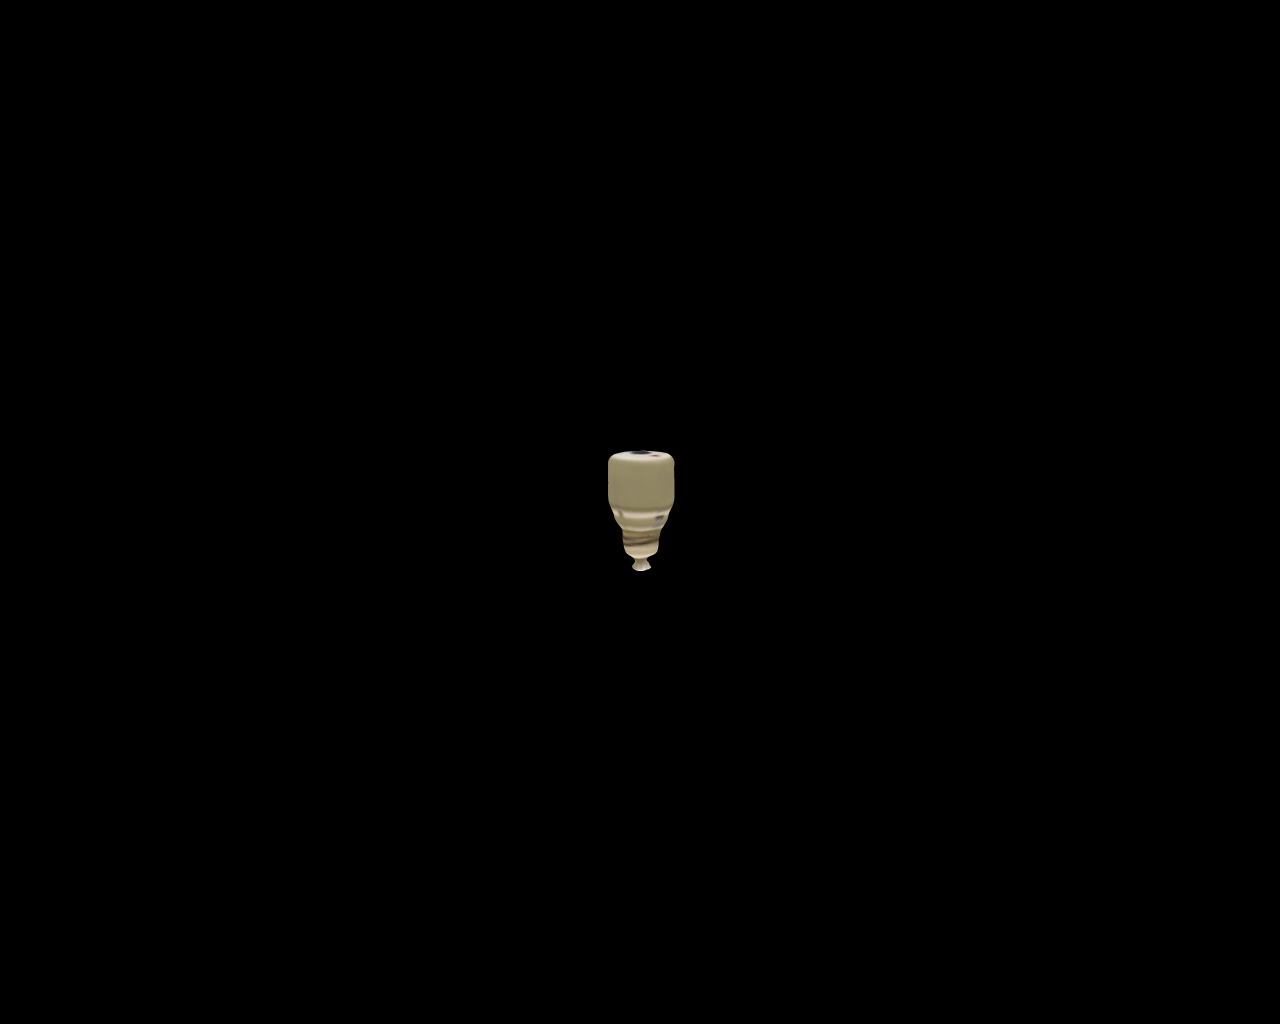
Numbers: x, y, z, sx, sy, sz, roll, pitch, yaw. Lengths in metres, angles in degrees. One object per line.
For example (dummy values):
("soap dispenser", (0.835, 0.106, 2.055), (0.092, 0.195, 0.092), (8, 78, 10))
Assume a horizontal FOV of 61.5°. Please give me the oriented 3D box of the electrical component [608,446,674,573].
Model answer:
("electrical component", (0.001, -0.003, 0.650), (0.040, 0.078, 0.040), (0, 12, 0))
